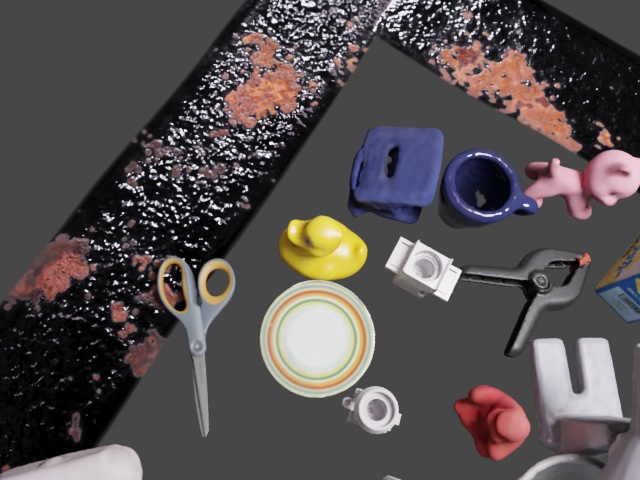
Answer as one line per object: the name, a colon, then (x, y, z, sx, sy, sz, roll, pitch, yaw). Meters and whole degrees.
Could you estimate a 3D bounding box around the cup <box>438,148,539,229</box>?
cup: (0.193, -0.046, 0.692, 0.118, 0.095, 0.092, 20, 71, -1)

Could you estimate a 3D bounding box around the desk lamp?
desk lamp: (0.307, 0.187, 0.571, 0.118, 0.213, 0.203, 0, 73, -7)

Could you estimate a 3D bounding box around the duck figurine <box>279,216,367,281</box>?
duck figurine: (0.006, 0.002, 0.657, 0.104, 0.086, 0.077, 13, 71, -3)

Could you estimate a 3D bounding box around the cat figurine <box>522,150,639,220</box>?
cat figurine: (0.332, -0.078, 0.708, 0.128, 0.117, 0.067, 11, 72, -4)

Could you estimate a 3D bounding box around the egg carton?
egg carton: (-0.244, 0.262, 0.551, 0.150, 0.069, 0.107, -13, 75, -11)

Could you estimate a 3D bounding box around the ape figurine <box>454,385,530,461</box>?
ape figurine: (0.194, 0.197, 0.617, 0.076, 0.092, 0.078, 12, 71, -3)

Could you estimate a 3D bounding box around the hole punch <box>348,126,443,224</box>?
hole punch: (0.089, -0.082, 0.692, 0.101, 0.091, 0.109, 14, 71, -3)

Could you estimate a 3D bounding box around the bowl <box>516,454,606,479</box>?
bowl: (0.253, 0.312, 0.598, 0.167, 0.074, 0.167, 2, 72, -7)
